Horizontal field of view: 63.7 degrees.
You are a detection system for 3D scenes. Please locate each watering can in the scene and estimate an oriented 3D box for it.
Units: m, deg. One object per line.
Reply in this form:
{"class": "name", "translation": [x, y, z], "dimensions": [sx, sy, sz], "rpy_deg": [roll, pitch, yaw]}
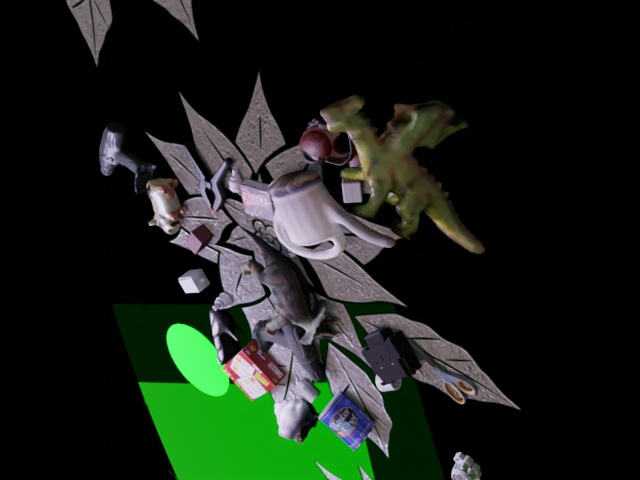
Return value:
{"class": "watering can", "translation": [0.004, -0.059, 1.169], "dimensions": [0.346, 0.222, 0.106], "rpy_deg": [-7, 24, 45]}

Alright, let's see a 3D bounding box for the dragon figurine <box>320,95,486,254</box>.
{"class": "dragon figurine", "translation": [0.180, -0.137, 0.949], "dimensions": [0.409, 0.238, 0.125], "rpy_deg": [22, 35, -8]}

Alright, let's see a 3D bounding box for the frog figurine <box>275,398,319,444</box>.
{"class": "frog figurine", "translation": [-0.102, 0.594, 1.743], "dimensions": [0.161, 0.136, 0.122], "rpy_deg": [31, 13, 33]}
